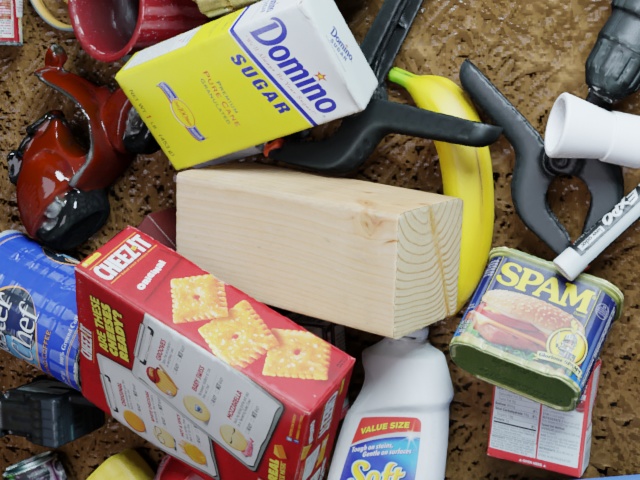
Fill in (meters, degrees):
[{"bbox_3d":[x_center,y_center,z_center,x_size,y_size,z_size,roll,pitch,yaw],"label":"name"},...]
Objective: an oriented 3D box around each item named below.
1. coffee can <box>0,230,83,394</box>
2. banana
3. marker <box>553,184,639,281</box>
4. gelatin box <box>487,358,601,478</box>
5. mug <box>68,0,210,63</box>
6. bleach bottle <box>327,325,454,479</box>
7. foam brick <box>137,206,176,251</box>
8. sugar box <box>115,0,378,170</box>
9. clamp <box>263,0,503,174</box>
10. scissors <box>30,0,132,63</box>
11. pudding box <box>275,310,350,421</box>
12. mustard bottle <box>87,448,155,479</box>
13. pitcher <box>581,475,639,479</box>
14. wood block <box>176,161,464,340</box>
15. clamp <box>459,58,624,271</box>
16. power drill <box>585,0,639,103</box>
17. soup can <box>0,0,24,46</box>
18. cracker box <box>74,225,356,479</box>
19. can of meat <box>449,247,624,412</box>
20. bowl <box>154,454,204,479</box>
[{"bbox_3d":[-0.237,0.064,0.948,0.140,0.102,0.103,24,108,21],"label":"coffee can"},{"bbox_3d":[0.101,-0.040,0.806,0.070,0.037,0.198,-8,92,55],"label":"banana"},{"bbox_3d":[0.212,-0.019,0.738,0.121,0.020,0.020,-42,79,0],"label":"marker"},{"bbox_3d":[0.168,0.126,0.803,0.073,0.030,0.089,9,102,26],"label":"gelatin box"},{"bbox_3d":[-0.137,-0.199,0.855,0.093,0.081,0.117,52,127,21],"label":"mug"},{"bbox_3d":[0.049,0.178,0.853,0.103,0.068,0.251,11,101,24],"label":"bleach bottle"},{"bbox_3d":[-0.124,0.018,0.914,0.078,0.052,0.051,48,115,11],"label":"foam brick"},{"bbox_3d":[-0.056,-0.118,0.787,0.177,0.048,0.093,-14,122,34],"label":"sugar box"},{"bbox_3d":[0.040,-0.101,0.801,0.210,0.036,0.164,-36,61,35],"label":"clamp"},{"bbox_3d":[-0.172,-0.191,0.922,0.202,0.016,0.096,34,112,17],"label":"scissors"},{"bbox_3d":[-0.034,0.106,0.893,0.114,0.039,0.090,1,102,28],"label":"pudding box"},{"bbox_3d":[-0.145,0.289,0.967,0.192,0.058,0.096,46,109,11],"label":"mustard bottle"},{"bbox_3d":[0.193,0.224,0.747,0.243,0.149,0.145,-15,93,24],"label":"pitcher"},{"bbox_3d":[-0.005,0.001,0.810,0.206,0.090,0.091,12,106,35],"label":"wood block"},{"bbox_3d":[0.162,-0.063,0.767,0.120,0.039,0.171,0,97,22],"label":"clamp"},{"bbox_3d":[0.176,-0.208,0.716,0.188,0.057,0.184,32,98,16],"label":"power drill"},{"bbox_3d":[-0.299,-0.225,0.949,0.069,0.068,0.102,7,101,25],"label":"soup can"},{"bbox_3d":[-0.087,0.107,0.830,0.214,0.072,0.164,30,138,19],"label":"cracker box"},{"bbox_3d":[0.152,0.064,0.762,0.102,0.057,0.084,20,64,21],"label":"can of meat"},{"bbox_3d":[-0.076,0.232,0.898,0.162,0.055,0.162,-1,85,11],"label":"bowl"}]
